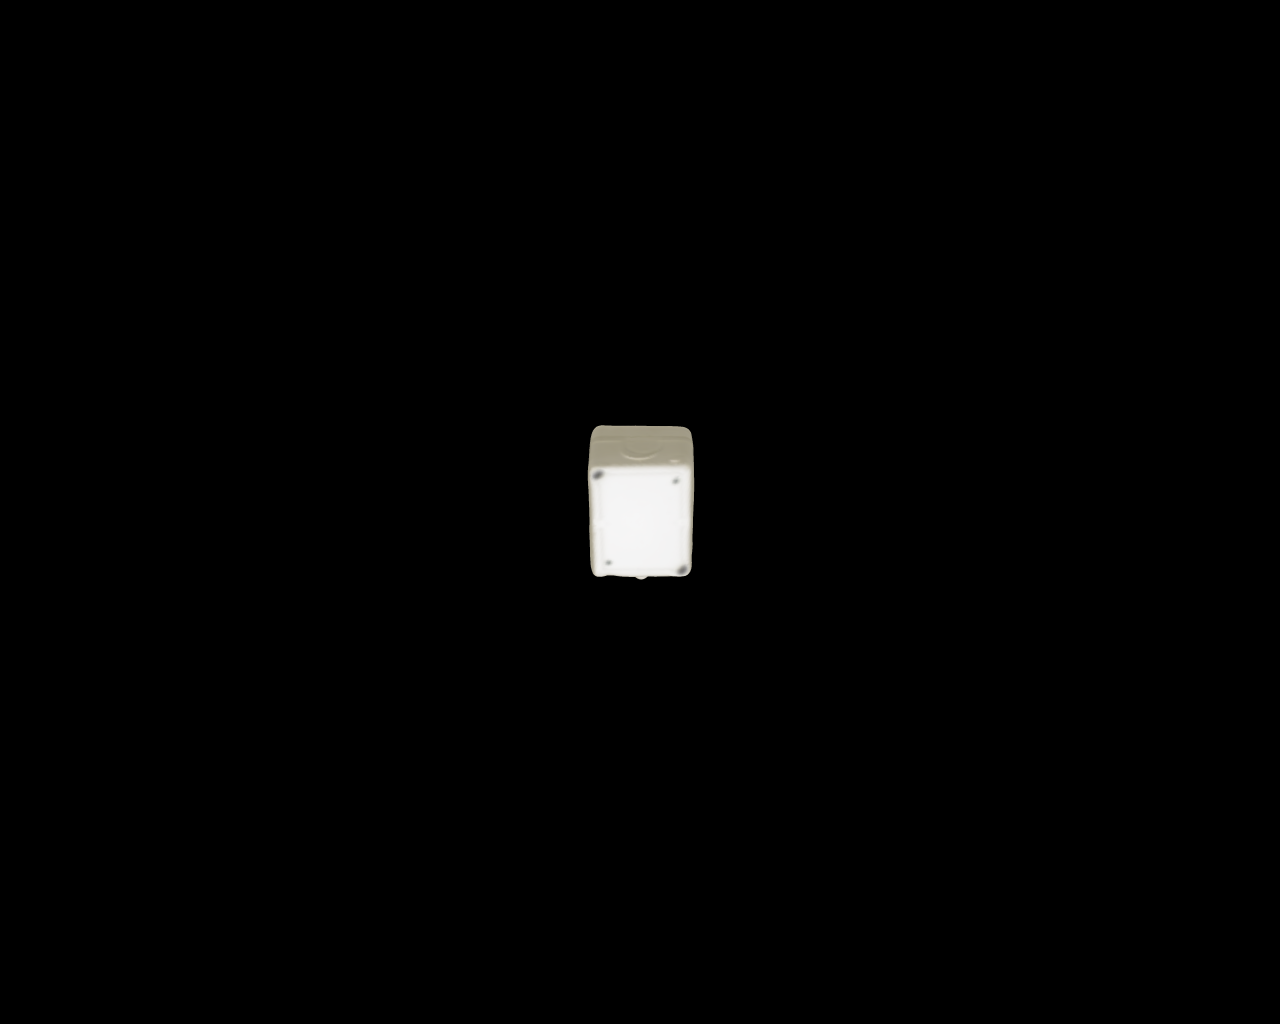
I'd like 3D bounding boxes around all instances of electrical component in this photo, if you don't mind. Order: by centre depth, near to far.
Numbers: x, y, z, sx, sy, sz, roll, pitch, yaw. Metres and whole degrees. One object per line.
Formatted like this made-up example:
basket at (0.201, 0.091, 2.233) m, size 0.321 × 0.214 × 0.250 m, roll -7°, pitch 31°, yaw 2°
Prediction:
electrical component at (0.001, -0.003, 0.650) m, size 0.062 × 0.096 × 0.061 m, roll 0°, pitch 32°, yaw 0°
